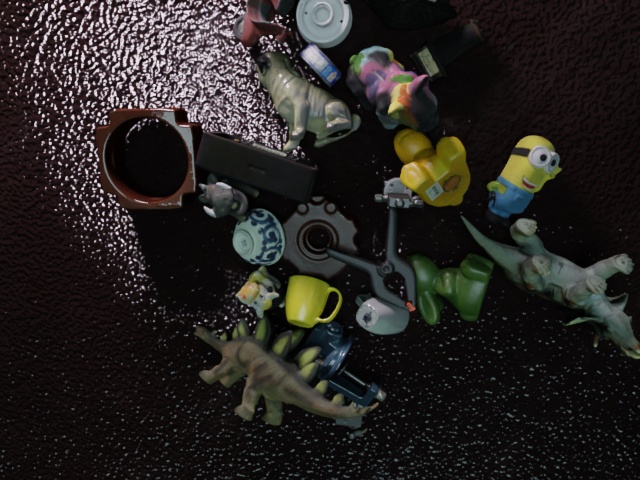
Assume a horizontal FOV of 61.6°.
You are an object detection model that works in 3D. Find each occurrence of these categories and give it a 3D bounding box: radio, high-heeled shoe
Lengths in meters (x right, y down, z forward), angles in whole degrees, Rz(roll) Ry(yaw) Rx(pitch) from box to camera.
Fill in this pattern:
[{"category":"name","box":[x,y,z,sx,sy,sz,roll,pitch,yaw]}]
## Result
[{"category":"radio","box":[-0.115,-0.147,1.055,0.230,0.131,0.073,20,104,0]},{"category":"high-heeled shoe","box":[0.134,-0.482,1.001,0.249,0.086,0.145,5,72,-14]}]

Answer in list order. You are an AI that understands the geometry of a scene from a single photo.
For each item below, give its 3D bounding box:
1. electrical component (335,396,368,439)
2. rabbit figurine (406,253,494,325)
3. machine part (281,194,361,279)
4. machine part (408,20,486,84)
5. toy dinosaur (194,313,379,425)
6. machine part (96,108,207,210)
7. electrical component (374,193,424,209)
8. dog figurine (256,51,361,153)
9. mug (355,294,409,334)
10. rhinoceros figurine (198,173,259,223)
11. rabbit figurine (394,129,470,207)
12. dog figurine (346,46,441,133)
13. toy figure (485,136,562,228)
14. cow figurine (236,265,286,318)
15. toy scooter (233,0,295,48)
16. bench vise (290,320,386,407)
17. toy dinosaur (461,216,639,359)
[{"category":"electrical component","box":[0.072,0.394,1.213,0.078,0.045,0.102,10,104,1]},{"category":"rabbit figurine","box":[0.255,0.088,1.107,0.170,0.121,0.159,18,112,19]},{"category":"machine part","box":[-0.002,-0.003,1.119,0.179,0.056,0.179,1,105,5]},{"category":"machine part","box":[0.246,-0.361,1.021,0.139,0.039,0.084,-33,91,13]},{"category":"toy dinosaur","box":[-0.097,0.266,1.085,0.472,0.105,0.198,25,90,34]},{"category":"machine part","box":[-0.338,-0.166,1.094,0.202,0.087,0.200,-1,104,4]},{"category":"electrical component","box":[0.151,-0.075,1.033,0.094,0.063,0.021,5,104,5]},{"category":"dog figurine","box":[-0.023,-0.283,1.041,0.172,0.121,0.190,-12,84,-25]},{"category":"mug","box":[0.117,0.147,1.112,0.110,0.107,0.080,45,111,29]},{"category":"rhinoceros figurine","box":[-0.183,-0.092,1.050,0.112,0.190,0.073,29,102,-21]},{"category":"rabbit figurine","box":[0.211,-0.150,1.026,0.122,0.173,0.162,-48,140,14]},{"category":"dog figurine","box":[0.131,-0.270,0.960,0.108,0.219,0.191,-44,97,9]},{"category":"toy figure","box":[0.385,-0.117,1.045,0.089,0.082,0.180,48,119,38]},{"category":"cow figurine","box":[-0.115,0.114,1.100,0.098,0.167,0.068,41,98,-4]},{"category":"toy scooter","box":[-0.083,-0.430,0.990,0.135,0.075,0.183,45,112,36]},{"category":"bench vise","box":[0.025,0.289,1.157,0.241,0.129,0.223,32,107,1]},{"category":"toy dinosaur","box":[0.452,0.073,1.062,0.405,0.192,0.131,30,62,14]}]
